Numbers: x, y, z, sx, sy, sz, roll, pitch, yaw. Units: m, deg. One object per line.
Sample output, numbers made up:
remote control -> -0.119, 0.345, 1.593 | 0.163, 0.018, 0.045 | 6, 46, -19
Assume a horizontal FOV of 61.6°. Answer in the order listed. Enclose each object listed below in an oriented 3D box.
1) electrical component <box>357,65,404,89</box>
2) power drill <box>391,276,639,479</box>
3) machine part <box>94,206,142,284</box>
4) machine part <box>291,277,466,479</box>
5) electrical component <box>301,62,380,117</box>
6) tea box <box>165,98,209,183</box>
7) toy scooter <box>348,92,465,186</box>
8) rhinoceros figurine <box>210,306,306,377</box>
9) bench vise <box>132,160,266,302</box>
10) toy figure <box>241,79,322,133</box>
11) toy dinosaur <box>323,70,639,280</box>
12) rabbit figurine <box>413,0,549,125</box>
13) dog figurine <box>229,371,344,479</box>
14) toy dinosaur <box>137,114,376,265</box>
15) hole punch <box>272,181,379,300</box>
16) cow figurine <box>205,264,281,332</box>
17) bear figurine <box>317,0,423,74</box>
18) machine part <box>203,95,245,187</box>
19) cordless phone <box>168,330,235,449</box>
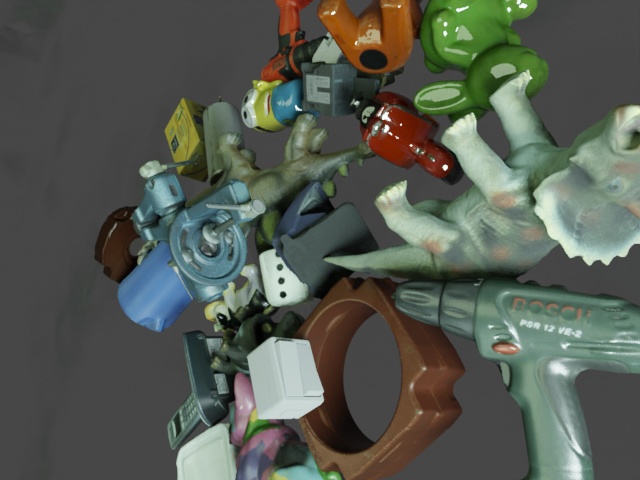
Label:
electrical component -> 0.076, -0.246, 0.771 | 0.102, 0.045, 0.078 | 0, 93, 47
power drill -> 0.173, 0.136, 0.482 | 0.232, 0.086, 0.207 | -3, 71, 27
machine part -> -0.385, 0.016, 1.143 | 0.056, 0.179, 0.179 | 23, 96, 50
machine part -> 0.058, 0.161, 0.640 | 0.201, 0.087, 0.202 | -53, 46, 25
electrical component -> 0.026, -0.212, 0.762 | 0.119, 0.048, 0.074 | 28, 126, 44
tea box -> -0.273, -0.217, 1.161 | 0.098, 0.068, 0.170 | -52, 45, 24
toy scooter -> 0.089, -0.136, 0.659 | 0.075, 0.135, 0.184 | -59, 41, 21
rhinoceros figurine -> -0.090, 0.157, 0.799 | 0.190, 0.112, 0.073 | -45, 18, 49
bench vise -> -0.162, -0.030, 0.744 | 0.241, 0.129, 0.223 | -23, 82, 46
toy figure -> -0.057, -0.221, 0.902 | 0.180, 0.089, 0.082 | 0, 64, 40
toy dinosaur -> 0.167, -0.017, 0.539 | 0.192, 0.131, 0.404 | 51, 141, 6
rabbit figurine -> 0.171, -0.200, 0.592 | 0.159, 0.121, 0.170 | -50, 42, 35
dog figurine -> -0.056, 0.274, 0.721 | 0.191, 0.108, 0.219 | -43, 46, 36
toy dinosaur -> -0.115, -0.068, 0.853 | 0.472, 0.105, 0.198 | -14, 71, 27
hole punch -> -0.001, -0.002, 0.720 | 0.116, 0.142, 0.092 | -38, 45, -5
cow figurine -> -0.127, 0.115, 0.889 | 0.167, 0.068, 0.098 | -40, 56, 36
bear figurine -> 0.089, -0.318, 0.694 | 0.120, 0.131, 0.196 | 7, 68, 27
machine part -> -0.183, -0.178, 1.037 | 0.079, 0.079, 0.243 | -37, 53, 37
cordless phone -> -0.213, 0.253, 0.897 | 0.184, 0.088, 0.147 | -50, 47, 32
